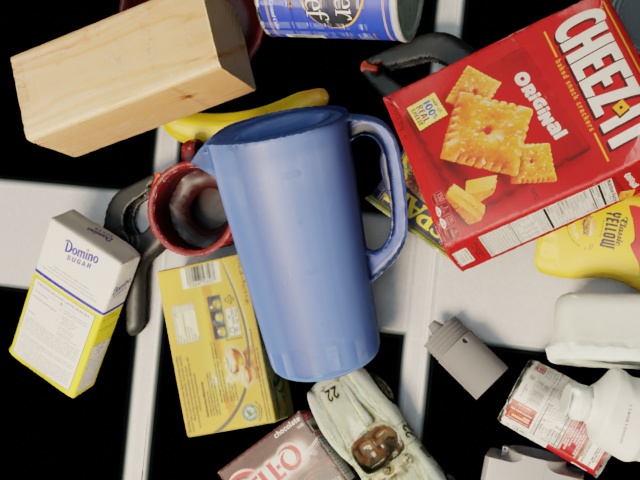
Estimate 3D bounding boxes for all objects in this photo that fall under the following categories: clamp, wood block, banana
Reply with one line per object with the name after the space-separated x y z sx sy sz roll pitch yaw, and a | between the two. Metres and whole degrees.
-0.194 0.012 1.114 0.120 0.039 0.172 41 106 6 | clamp
-0.178 -0.159 1.023 0.206 0.090 0.090 -17 78 16 | wood block
-0.077 -0.119 1.066 0.198 0.069 0.037 -3 71 19 | banana
0.144 -0.156 1.020 0.210 0.036 0.164 20 91 19 | clamp

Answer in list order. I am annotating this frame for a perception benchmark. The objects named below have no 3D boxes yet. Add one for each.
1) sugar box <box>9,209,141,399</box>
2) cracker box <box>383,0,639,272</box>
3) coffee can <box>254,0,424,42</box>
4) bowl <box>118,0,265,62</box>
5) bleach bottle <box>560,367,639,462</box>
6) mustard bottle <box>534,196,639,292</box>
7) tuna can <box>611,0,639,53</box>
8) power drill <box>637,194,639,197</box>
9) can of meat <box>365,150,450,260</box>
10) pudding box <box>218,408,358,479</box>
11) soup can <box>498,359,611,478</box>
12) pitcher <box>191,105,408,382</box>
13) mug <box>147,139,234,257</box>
-0.253 0.066 1.099 0.093 0.048 0.176 32 115 13 | sugar box
0.182 -0.093 0.920 0.214 0.072 0.164 -25 64 14 | cracker box
0.020 -0.243 1.020 0.140 0.102 0.103 6 90 19 | coffee can
-0.122 -0.224 1.088 0.162 0.055 0.162 0 89 16 | bowl
0.331 0.151 0.905 0.250 0.068 0.102 11 93 -3 | bleach bottle
0.296 0.002 0.962 0.192 0.058 0.096 12 85 16 | mustard bottle
0.306 -0.204 0.976 0.086 0.033 0.086 0 88 16 | tuna can
0.378 -0.099 0.913 0.185 0.057 0.187 17 77 20 | power drill
0.109 -0.043 1.018 0.102 0.057 0.084 37 96 14 | can of meat
-0.032 0.235 1.060 0.113 0.039 0.090 -39 79 12 | pudding box
0.223 0.162 0.974 0.102 0.068 0.068 29 96 15 | soup can
-0.006 0.001 0.987 0.149 0.144 0.243 8 116 49 | pitcher
-0.116 -0.043 1.066 0.093 0.081 0.117 -13 89 15 | mug
